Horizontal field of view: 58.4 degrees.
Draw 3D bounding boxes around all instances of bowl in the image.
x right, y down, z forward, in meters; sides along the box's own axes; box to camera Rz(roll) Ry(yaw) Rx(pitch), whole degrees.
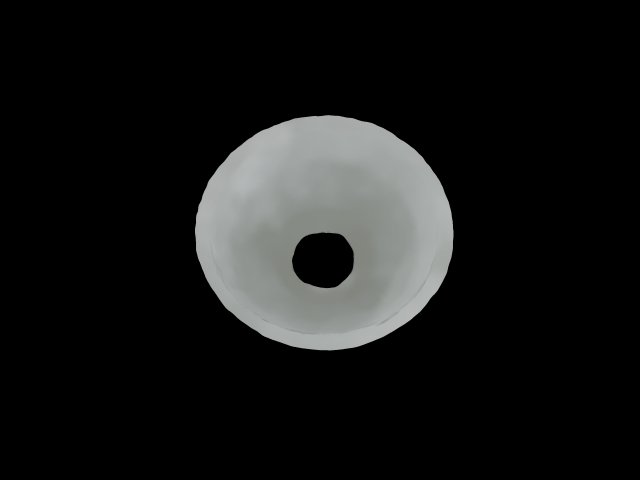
[{"bbox_3d":[0.004,0.001,0.400,0.167,0.075,0.167,0,67,0],"label":"bowl"}]
